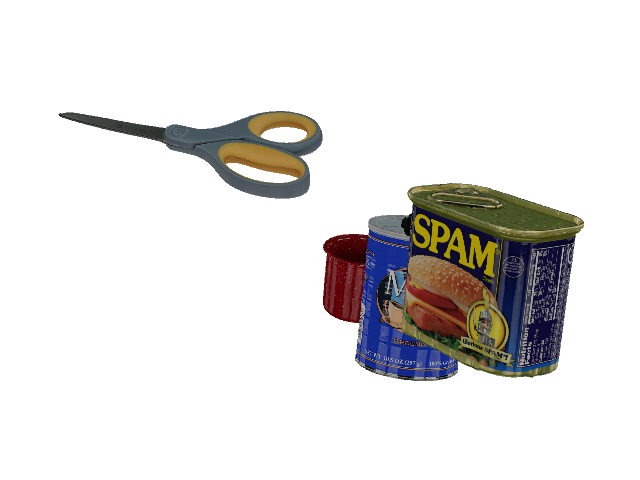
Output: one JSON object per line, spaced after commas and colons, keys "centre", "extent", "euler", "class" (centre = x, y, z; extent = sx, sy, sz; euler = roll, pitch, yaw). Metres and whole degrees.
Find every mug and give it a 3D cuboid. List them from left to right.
{"centre": [0.058, 0.047, 1.289], "extent": [0.117, 0.081, 0.093], "euler": [1, 23, -10], "class": "mug"}

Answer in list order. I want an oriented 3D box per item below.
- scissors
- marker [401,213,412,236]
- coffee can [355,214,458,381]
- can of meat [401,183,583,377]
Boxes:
{"centre": [-0.086, -0.083, 0.783], "extent": [0.202, 0.016, 0.096], "euler": [24, 47, 24], "class": "scissors"}
{"centre": [0.117, 0.001, 0.824], "extent": [0.121, 0.020, 0.020], "euler": [17, 8, 28], "class": "marker"}
{"centre": [0.091, 0.053, 1.037], "extent": [0.103, 0.140, 0.103], "euler": [5, 11, -1], "class": "coffee can"}
{"centre": [0.091, 0.020, 0.592], "extent": [0.057, 0.084, 0.102], "euler": [-7, 19, -33], "class": "can of meat"}
